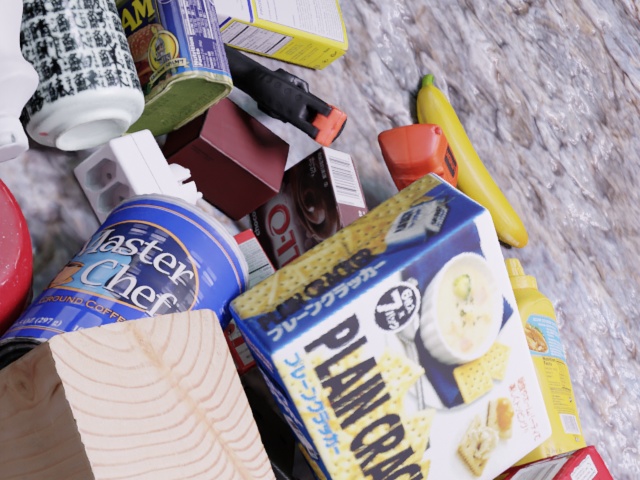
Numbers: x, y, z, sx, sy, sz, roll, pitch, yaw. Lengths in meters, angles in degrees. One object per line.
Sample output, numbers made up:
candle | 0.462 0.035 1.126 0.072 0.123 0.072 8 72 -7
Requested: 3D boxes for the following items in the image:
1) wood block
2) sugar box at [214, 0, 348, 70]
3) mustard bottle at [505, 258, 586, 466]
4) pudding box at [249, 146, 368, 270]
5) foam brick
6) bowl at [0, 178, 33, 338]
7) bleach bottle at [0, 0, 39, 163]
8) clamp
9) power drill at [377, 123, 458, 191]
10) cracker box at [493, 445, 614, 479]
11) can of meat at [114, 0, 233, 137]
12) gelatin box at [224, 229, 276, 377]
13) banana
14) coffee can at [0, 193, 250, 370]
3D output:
wood block | -0.129 0.113 0.494 0.090 0.207 0.091 -8 72 -49
sugar box | -0.059 -0.205 0.892 0.175 0.048 0.093 6 63 -41
mustard bottle | 0.185 0.108 0.941 0.096 0.058 0.191 17 59 -50
pudding box | -0.005 0.001 0.788 0.039 0.090 0.113 11 59 -44
foam brick | -0.069 -0.063 0.786 0.078 0.053 0.051 36 45 -27
bowl | -0.218 0.000 0.588 0.161 0.055 0.162 25 51 -35
bleach bottle | -0.225 -0.168 0.648 0.068 0.102 0.251 27 40 -78
clamp | -0.038 -0.114 0.803 0.120 0.039 0.172 20 9 -26
power drill | 0.081 0.008 0.837 0.184 0.057 0.187 53 34 -67
cracker box | 0.167 0.266 0.752 0.071 0.164 0.214 -27 88 -49
can of meat | -0.111 -0.128 0.744 0.057 0.102 0.084 2 69 -45
gelatin box | -0.058 0.045 0.746 0.073 0.030 0.089 -27 85 -46
banana | 0.143 -0.075 1.033 0.069 0.037 0.198 -25 87 -50
coffee can | -0.116 0.053 0.627 0.102 0.103 0.140 48 41 -15
